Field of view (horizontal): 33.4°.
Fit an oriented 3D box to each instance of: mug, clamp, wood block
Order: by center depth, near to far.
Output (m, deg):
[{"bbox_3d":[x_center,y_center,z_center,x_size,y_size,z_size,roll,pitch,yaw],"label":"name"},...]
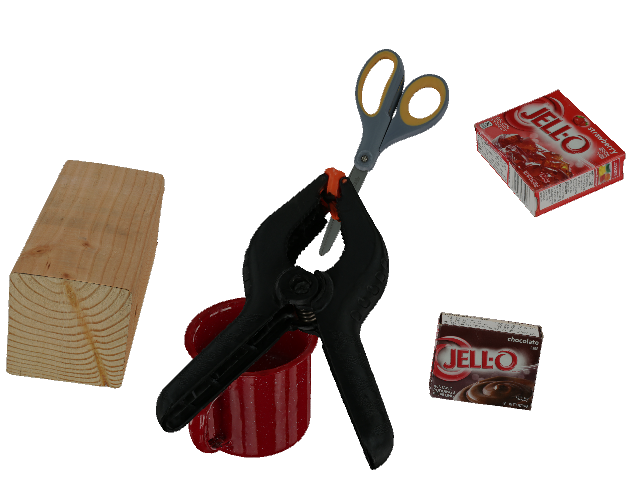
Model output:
[{"bbox_3d":[0.000,0.040,0.559,0.120,0.171,0.039,18,-27,12],"label":"clamp"},{"bbox_3d":[-0.053,0.105,0.750,0.093,0.081,0.117,15,34,23],"label":"mug"},{"bbox_3d":[-0.187,0.020,0.876,0.090,0.091,0.206,9,27,-6],"label":"wood block"}]

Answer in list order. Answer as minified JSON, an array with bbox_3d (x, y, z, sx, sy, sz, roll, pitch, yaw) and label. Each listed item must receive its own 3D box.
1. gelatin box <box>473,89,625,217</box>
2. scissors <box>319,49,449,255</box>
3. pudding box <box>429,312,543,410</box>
[{"bbox_3d":[0.164,-0.065,0.771,0.073,0.030,0.089,-22,46,-9],"label":"gelatin box"},{"bbox_3d":[0.061,-0.078,0.975,0.096,0.202,0.016,7,-11,11],"label":"scissors"},{"bbox_3d":[0.179,0.131,1.160,0.113,0.090,0.039,6,23,4],"label":"pudding box"}]
